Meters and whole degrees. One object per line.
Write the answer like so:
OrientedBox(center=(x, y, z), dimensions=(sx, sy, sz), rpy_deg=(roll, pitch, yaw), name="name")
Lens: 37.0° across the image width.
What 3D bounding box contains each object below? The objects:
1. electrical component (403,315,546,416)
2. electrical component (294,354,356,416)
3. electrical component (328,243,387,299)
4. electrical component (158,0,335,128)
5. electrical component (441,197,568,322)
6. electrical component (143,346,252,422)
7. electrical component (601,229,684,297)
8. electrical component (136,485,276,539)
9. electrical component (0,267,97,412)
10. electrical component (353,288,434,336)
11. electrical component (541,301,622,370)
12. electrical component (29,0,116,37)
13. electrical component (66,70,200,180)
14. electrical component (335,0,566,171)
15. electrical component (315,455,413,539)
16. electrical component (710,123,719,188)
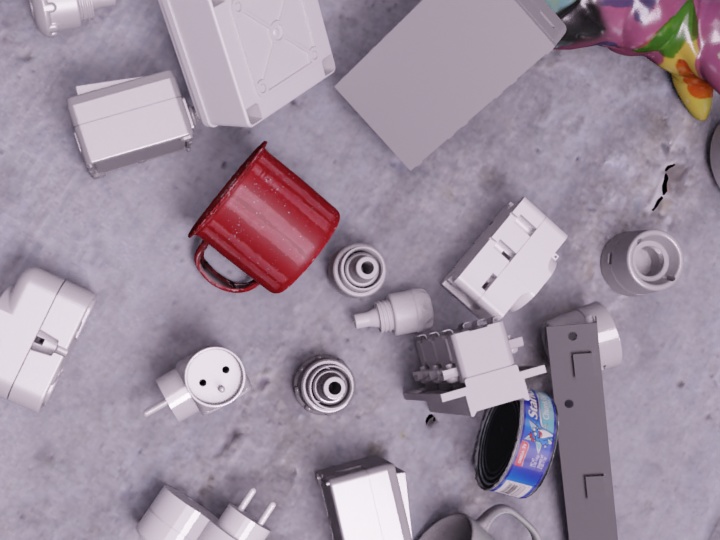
OrientedBox(center=(0.080, 0.073, 0.813), dimensions=(0.079, 0.121, 0.063), rpy_deg=(-15, 87, -11), name="electrical component")
OrientedBox(center=(-0.024, 0.089, 0.822), dimensions=(0.048, 0.062, 0.048), rpy_deg=(1, 86, -10), name="electrical component")
OrientedBox(center=(0.000, 0.000, 0.833), dimensions=(0.043, 0.062, 0.043), rpy_deg=(1, 87, -10), name="electrical component")
OrientedBox(center=(-0.081, -0.175, 0.792), dimensions=(0.109, 0.056, 0.108), rpy_deg=(-42, 128, -39), name="electrical component")
OrientedBox(center=(0.118, -0.005, 0.861), dimensions=(0.056, 0.050, 0.089), rpy_deg=(41, 80, -5), name="electrical component")
OrientedBox(center=(-0.125, 0.087, 0.796), dimensions=(0.079, 0.077, 0.044), rpy_deg=(-29, 92, -11), name="electrical component")
OrientedBox(center=(0.233, -0.007, 0.885), dimensions=(0.055, 0.047, 0.055), rpy_deg=(1, 86, -11), name="electrical component")
OrientedBox(center=(-0.091, 0.196, 0.787), dimensions=(0.138, 0.052, 0.073), rpy_deg=(30, 80, 21), name="electrical component")
OrientedBox(center=(-0.241, 0.048, 0.789), dimensions=(0.059, 0.054, 0.095), rpy_deg=(25, 82, -8), name="electrical component")
OrientedBox(center=(0.026, 0.035, 0.850), dimensions=(0.061, 0.035, 0.035), rpy_deg=(-10, 88, -8), name="electrical component")
OrientedBox(center=(0.178, 0.058, 0.867), dimensions=(0.047, 0.055, 0.055), rpy_deg=(-17, 90, -8), name="electrical component")
OrientedBox(center=(-0.218, -0.204, 0.815), dimensions=(0.062, 0.048, 0.048), rpy_deg=(-14, 89, -18), name="electrical component")
OrientedBox(center=(-0.167, -0.114, 0.809), dimensions=(0.096, 0.062, 0.061), rpy_deg=(-18, 90, -11), name="electrical component")
OrientedBox(center=(0.069, -0.161, 0.812), dimensions=(0.089, 0.061, 0.150), rpy_deg=(47, 122, -5), name="electrical component")
OrientedBox(center=(0.009, 0.195, 0.822), dimensions=(0.061, 0.062, 0.096), rpy_deg=(-13, 89, -11), name="electrical component")
OrientedBox(center=(0.349, -0.097, 0.905), dimensions=(0.108, 0.060, 0.108), rpy_deg=(1, 86, -11), name="electrical component")
